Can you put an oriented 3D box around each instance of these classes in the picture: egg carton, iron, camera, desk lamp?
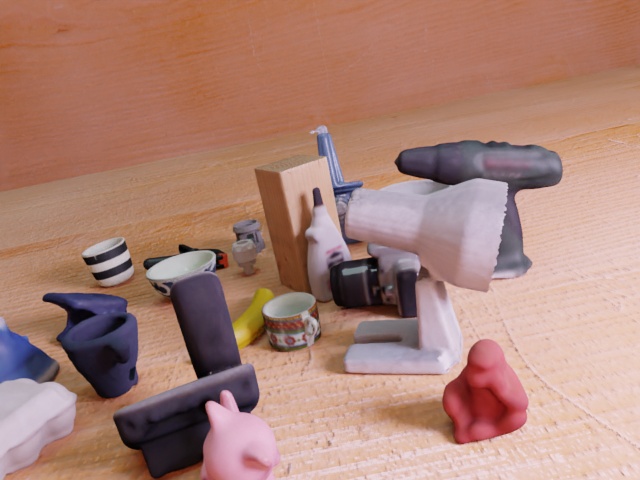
[{"bbox_3d":[-0.353,0.214,0.635,0.107,0.069,0.150,-2,21,27],"label":"egg carton"},{"bbox_3d":[-0.454,0.170,0.711,0.118,0.141,0.259,-1,21,29],"label":"iron"},{"bbox_3d":[0.086,0.043,0.828,0.136,0.101,0.143,-8,19,10],"label":"camera"},{"bbox_3d":[0.115,0.038,0.647,0.202,0.214,0.118,-5,20,18],"label":"desk lamp"}]

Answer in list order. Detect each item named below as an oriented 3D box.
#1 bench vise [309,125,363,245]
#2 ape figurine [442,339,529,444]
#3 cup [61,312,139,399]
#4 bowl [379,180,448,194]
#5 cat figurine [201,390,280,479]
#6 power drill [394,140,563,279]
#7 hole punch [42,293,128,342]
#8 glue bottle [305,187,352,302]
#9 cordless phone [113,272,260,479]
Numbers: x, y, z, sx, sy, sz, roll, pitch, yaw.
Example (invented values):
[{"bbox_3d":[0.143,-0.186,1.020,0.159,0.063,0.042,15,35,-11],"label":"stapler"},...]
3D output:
[{"bbox_3d":[0.038,-0.110,1.117,0.122,0.220,0.207,-17,19,-17],"label":"bench vise"},{"bbox_3d":[0.154,0.135,0.532,0.077,0.092,0.076,7,26,43],"label":"ape figurine"},{"bbox_3d":[-0.259,0.153,0.720,0.092,0.095,0.117,-26,24,-37],"label":"cup"},{"bbox_3d":[0.181,-0.062,1.121,0.167,0.075,0.167,-10,19,4],"label":"bowl"},{"bbox_3d":[-0.071,0.179,0.494,0.067,0.118,0.127,-15,19,-10],"label":"cat figurine"},{"bbox_3d":[0.235,-0.047,0.835,0.229,0.209,0.075,-10,19,4],"label":"power drill"},{"bbox_3d":[-0.371,0.110,0.916,0.108,0.091,0.101,3,23,36],"label":"hole punch"},{"bbox_3d":[0.008,0.003,0.877,0.037,0.173,0.078,8,27,44],"label":"glue bottle"},{"bbox_3d":[-0.143,0.128,0.581,0.148,0.185,0.094,-18,20,-20],"label":"cordless phone"}]
